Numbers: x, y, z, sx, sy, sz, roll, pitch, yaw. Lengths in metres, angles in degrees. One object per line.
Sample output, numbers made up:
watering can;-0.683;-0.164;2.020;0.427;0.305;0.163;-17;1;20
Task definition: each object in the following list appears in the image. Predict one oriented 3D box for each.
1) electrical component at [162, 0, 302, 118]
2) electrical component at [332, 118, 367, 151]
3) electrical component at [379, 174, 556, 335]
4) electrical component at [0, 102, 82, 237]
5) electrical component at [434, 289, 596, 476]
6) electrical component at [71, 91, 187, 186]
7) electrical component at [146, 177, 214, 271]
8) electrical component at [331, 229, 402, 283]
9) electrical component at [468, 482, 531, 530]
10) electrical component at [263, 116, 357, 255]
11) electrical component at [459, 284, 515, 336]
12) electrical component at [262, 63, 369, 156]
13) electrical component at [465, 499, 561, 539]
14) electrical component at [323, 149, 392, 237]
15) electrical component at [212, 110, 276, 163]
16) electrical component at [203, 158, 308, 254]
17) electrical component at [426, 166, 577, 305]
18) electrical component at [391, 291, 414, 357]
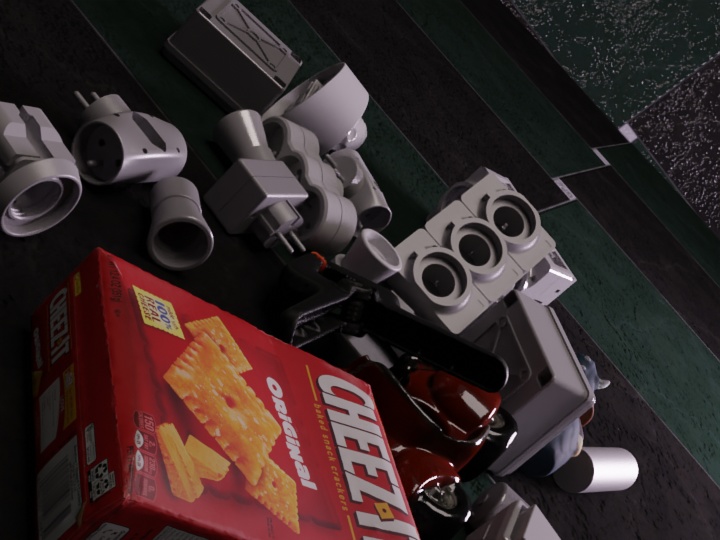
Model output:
electrical component;-0.117;-0.200;1.006;0.109;0.056;0.108;42;23;-13
electrical component;-0.013;-0.143;1.114;0.043;0.043;0.062;53;21;14
electrical component;0.092;-0.008;0.953;0.150;0.061;0.089;-38;84;-32
electrical component;-0.198;-0.057;0.623;0.057;0.058;0.078;51;22;19
electrical component;0.122;0.092;0.877;0.056;0.108;0.108;28;29;-32
electrical component;-0.171;-0.096;0.753;0.079;0.043;0.077;50;23;10
electrical component;-0.126;-0.035;0.738;0.044;0.044;0.065;33;22;-31
electrical component;0.000;0.000;0.882;0.045;0.055;0.045;38;24;-20
electrical component;0.114;0.190;0.786;0.078;0.040;0.040;44;22;-7
electrical component;-0.040;-0.069;0.929;0.074;0.052;0.138;20;33;-47
electrical component;0.098;0.012;1.027;0.096;0.061;0.062;47;22;0
electrical component;-0.043;-0.152;1.011;0.064;0.099;0.099;43;22;-26
electrical component;0.118;0.213;0.727;0.096;0.061;0.062;48;22;2
electrical component;-0.012;-0.080;0.994;0.077;0.043;0.079;63;8;34
electrical component;-0.092;-0.096;0.900;0.044;0.044;0.065;11;46;-55
electrical component;-0.070;-0.043;0.839;0.076;0.047;0.066;52;23;14
electrical component;0.143;-0.024;1.131;0.062;0.089;0.150;18;36;-49
electrical component;0.035;0.049;0.883;0.065;0.044;0.044;44;22;6
